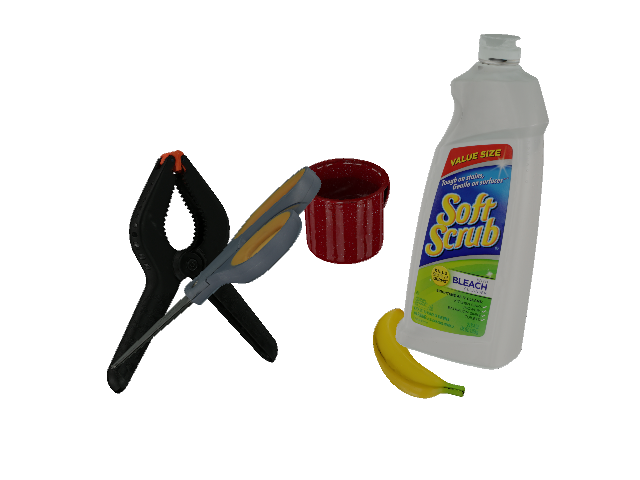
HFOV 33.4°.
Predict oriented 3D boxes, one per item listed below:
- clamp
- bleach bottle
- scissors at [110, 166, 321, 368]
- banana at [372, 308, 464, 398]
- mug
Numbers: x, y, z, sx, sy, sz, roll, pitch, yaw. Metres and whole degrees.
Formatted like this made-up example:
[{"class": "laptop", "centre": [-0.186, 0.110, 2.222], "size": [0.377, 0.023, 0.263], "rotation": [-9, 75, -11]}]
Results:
[{"class": "clamp", "centre": [-0.112, 0.026, 0.954], "size": [0.164, 0.210, 0.036], "rotation": [0, -2, -33]}, {"class": "bleach bottle", "centre": [0.119, -0.032, 0.824], "size": [0.103, 0.251, 0.067], "rotation": [14, 20, 30]}, {"class": "scissors", "centre": [-0.072, 0.032, 0.681], "size": [0.016, 0.202, 0.096], "rotation": [41, 11, -16]}, {"class": "banana", "centre": [0.096, 0.132, 1.235], "size": [0.069, 0.037, 0.198], "rotation": [7, 22, -21]}, {"class": "mug", "centre": [0.033, -0.034, 1.121], "size": [0.093, 0.081, 0.117], "rotation": [22, 39, 33]}]
